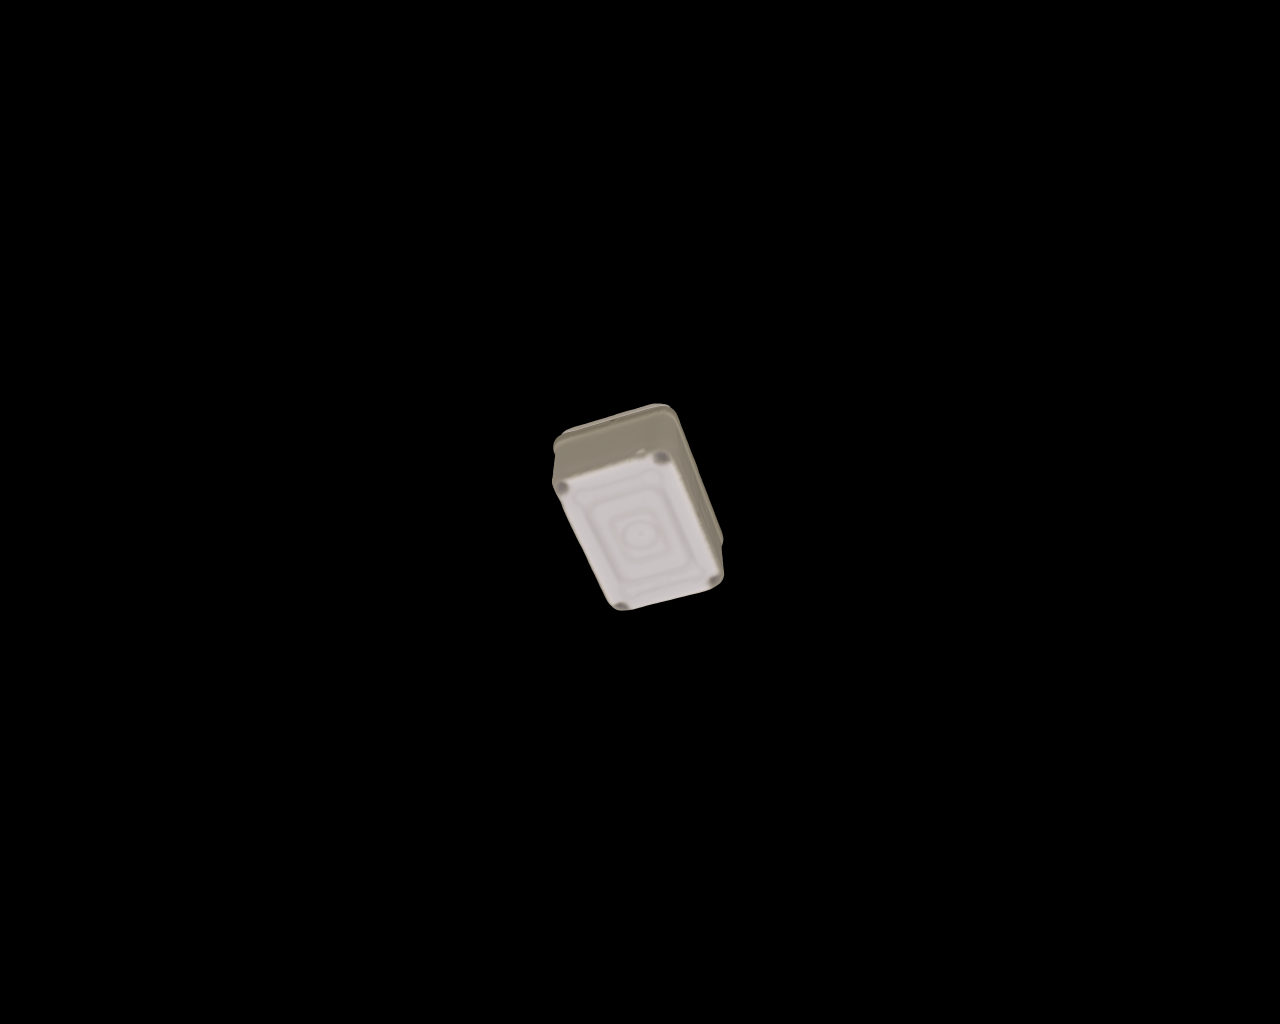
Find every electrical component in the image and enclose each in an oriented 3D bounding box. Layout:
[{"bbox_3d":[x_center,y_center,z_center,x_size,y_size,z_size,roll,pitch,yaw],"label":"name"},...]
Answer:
[{"bbox_3d":[0.001,-0.003,0.650,0.078,0.113,0.057,-15,36,11],"label":"electrical component"}]
